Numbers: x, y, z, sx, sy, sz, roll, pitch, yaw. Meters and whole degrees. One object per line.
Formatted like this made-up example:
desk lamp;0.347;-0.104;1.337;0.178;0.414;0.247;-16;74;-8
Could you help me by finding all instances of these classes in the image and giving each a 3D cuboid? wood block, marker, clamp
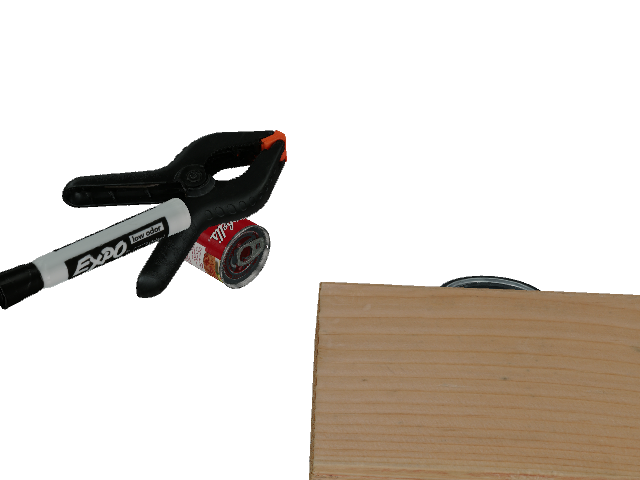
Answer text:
wood block;0.099;0.080;0.521;0.206;0.091;0.090;2;-24;-1
marker;-0.124;0.006;0.576;0.120;0.020;0.020;-26;15;-32
clamp;-0.105;-0.040;0.802;0.171;0.120;0.039;-38;-22;-28

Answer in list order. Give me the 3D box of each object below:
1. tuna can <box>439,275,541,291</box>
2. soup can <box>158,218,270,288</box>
tuna can;0.125;0.056;0.781;0.086;0.034;0.086;1;21;-1
soup can;-0.109;-0.004;1.067;0.102;0.068;0.068;29;16;32
